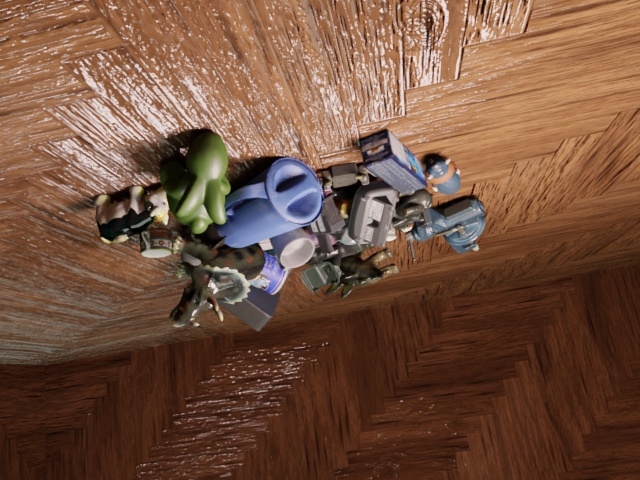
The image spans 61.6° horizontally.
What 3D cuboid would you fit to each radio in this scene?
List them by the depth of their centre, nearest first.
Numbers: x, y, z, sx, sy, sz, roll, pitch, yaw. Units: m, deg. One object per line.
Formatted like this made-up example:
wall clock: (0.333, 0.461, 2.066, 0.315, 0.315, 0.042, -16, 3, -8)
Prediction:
radio: (-0.228, 0.139, 1.517, 0.073, 0.229, 0.131, -47, -170, 27)

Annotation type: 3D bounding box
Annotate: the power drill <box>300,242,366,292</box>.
power drill: (0.012, 0.063, 1.518, 0.232, 0.086, 0.207, -21, -166, 24)

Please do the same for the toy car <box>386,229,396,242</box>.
toy car: (0.116, -0.032, 1.398, 0.201, 0.073, 0.056, 3, 164, -37)

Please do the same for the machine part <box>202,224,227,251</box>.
machine part: (-0.245, -0.041, 1.089, 0.039, 0.139, 0.084, -36, 175, -29)

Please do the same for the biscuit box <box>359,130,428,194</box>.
biscuit box: (0.146, -0.145, 1.044, 0.063, 0.059, 0.202, -18, 161, 25)

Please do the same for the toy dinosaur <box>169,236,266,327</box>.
toy dinosaur: (-0.195, 0.052, 1.206, 0.192, 0.131, 0.405, 23, -155, 17)

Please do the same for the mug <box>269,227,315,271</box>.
mug: (-0.072, 0.005, 1.175, 0.081, 0.107, 0.109, -6, 134, -29)

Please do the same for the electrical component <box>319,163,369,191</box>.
electrical component: (0.047, -0.125, 1.091, 0.102, 0.045, 0.078, -7, 163, -6)

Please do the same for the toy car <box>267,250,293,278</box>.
toy car: (-0.141, 0.079, 1.598, 0.161, 0.103, 0.109, 2, 160, -38)

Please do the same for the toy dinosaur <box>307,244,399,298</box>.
toy dinosaur: (0.087, 0.080, 1.609, 0.198, 0.105, 0.472, -26, -169, -14)

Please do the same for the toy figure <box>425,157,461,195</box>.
toy figure: (0.256, -0.138, 1.134, 0.058, 0.064, 0.154, 25, 178, 32)

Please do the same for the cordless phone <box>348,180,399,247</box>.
cordless phone: (0.136, -0.082, 1.188, 0.089, 0.184, 0.146, 19, 127, 15)

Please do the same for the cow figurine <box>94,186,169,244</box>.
cow figurine: (-0.354, -0.050, 1.045, 0.167, 0.098, 0.068, -12, 157, 13)

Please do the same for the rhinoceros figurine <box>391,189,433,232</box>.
rhinoceros figurine: (0.213, -0.075, 1.322, 0.112, 0.073, 0.190, -15, 165, -18)

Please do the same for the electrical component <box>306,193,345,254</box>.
electrical component: (0.011, -0.034, 1.123, 0.075, 0.119, 0.048, -8, -160, 47)

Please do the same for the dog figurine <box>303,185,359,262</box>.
dog figurine: (0.016, -0.046, 1.223, 0.191, 0.108, 0.219, -28, 161, -5)

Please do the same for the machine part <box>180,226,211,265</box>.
machine part: (-0.315, 0.022, 1.356, 0.079, 0.079, 0.243, -5, 164, -14)

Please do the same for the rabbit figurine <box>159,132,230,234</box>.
rabbit figurine: (-0.207, -0.100, 0.902, 0.121, 0.159, 0.170, 8, 144, -18)

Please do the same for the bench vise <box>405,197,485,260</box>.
bench vise: (0.355, -0.020, 1.450, 0.224, 0.129, 0.240, -34, 137, 17)
